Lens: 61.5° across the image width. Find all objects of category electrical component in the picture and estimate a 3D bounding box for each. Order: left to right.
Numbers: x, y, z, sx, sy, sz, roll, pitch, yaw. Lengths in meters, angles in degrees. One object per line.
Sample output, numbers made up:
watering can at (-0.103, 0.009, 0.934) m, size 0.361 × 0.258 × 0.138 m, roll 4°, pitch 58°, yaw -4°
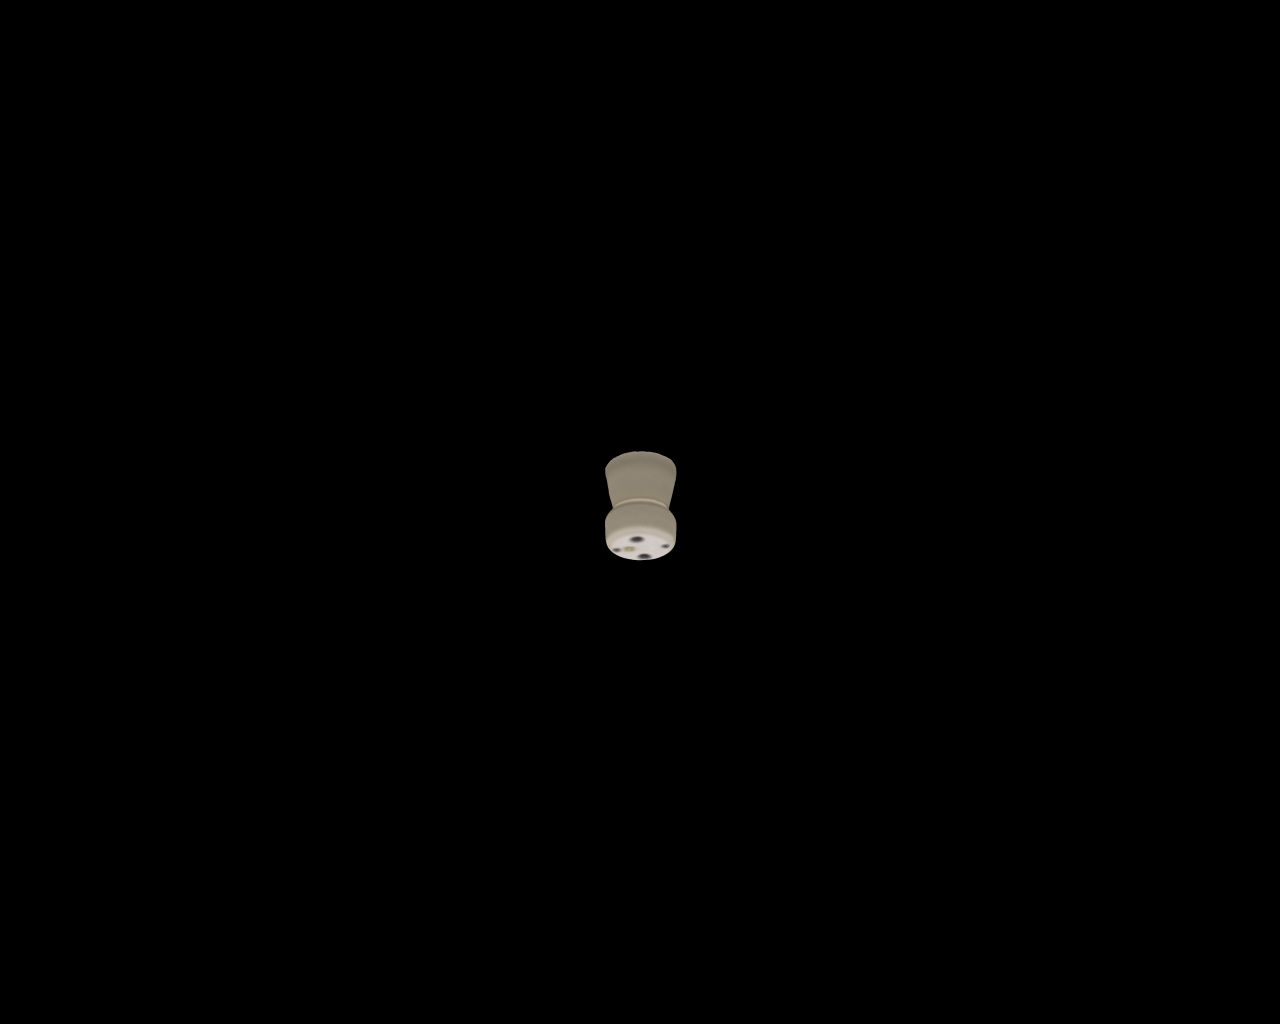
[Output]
electrical component at (0.001, -0.003, 0.650) m, size 0.045 × 0.055 × 0.044 m, roll 0°, pitch -28°, yaw 0°
